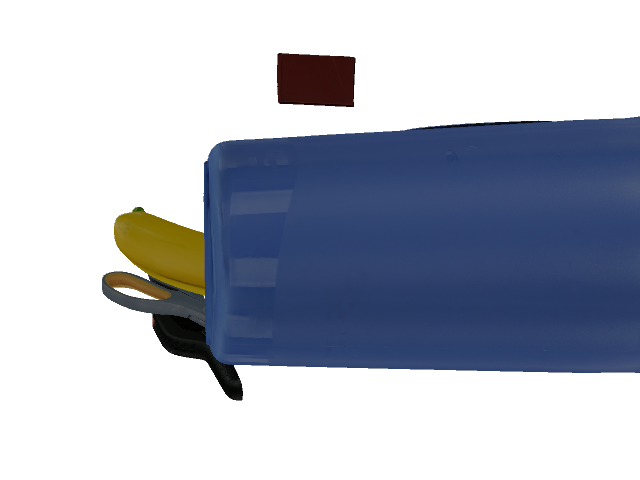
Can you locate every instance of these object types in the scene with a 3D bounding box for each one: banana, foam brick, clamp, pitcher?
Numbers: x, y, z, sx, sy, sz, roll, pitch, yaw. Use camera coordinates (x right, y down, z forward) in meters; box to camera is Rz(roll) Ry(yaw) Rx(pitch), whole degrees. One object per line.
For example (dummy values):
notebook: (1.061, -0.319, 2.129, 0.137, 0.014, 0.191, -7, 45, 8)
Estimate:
banana: (-0.062, 0.009, 0.675, 0.198, 0.037, 0.069, 17, 35, 27)
foam brick: (-0.005, -0.165, 1.101, 0.078, 0.051, 0.053, 2, 11, -5)
clamp: (-0.125, 0.124, 1.261, 0.210, 0.036, 0.164, 15, 23, 25)
pitcher: (0.064, -0.002, 0.535, 0.242, 0.145, 0.149, -1, -6, -7)

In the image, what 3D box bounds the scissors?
scissors: (-0.089, 0.056, 0.900, 0.202, 0.016, 0.096, 16, 24, 19)
